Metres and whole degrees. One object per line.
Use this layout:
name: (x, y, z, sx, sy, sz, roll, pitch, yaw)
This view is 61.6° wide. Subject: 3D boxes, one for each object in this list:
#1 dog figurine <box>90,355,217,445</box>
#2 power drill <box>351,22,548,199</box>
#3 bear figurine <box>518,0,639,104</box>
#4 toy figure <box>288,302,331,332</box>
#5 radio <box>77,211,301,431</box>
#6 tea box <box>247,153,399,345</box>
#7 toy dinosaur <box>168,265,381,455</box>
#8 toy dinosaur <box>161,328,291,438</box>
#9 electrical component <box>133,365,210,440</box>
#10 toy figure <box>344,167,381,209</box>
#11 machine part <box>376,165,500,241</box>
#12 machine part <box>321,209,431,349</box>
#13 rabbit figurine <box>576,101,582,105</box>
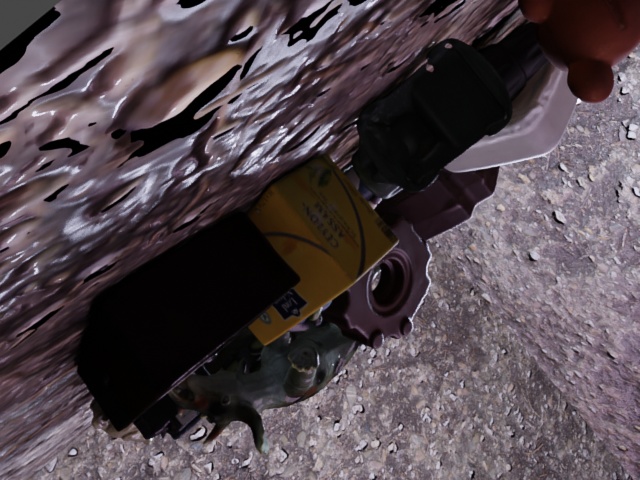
dog figurine: (-0.253, 0.204, 0.839, 0.190, 0.121, 0.172, -54, 178, 11)
power drill: (0.114, -0.118, 0.460, 0.232, 0.086, 0.207, -38, -174, 21)
bear figurine: (0.242, -0.191, 0.425, 0.196, 0.120, 0.132, -38, -178, 1)
toy figure: (-0.012, 0.027, 0.575, 0.180, 0.082, 0.089, -64, 172, 31)
radio: (-0.115, 0.073, 0.434, 0.131, 0.073, 0.229, -37, 178, -36)
tea box: (-0.025, 0.015, 0.465, 0.068, 0.098, 0.169, -38, 176, -40)
toy dinosaur: (-0.018, 0.170, 0.797, 0.405, 0.131, 0.192, -21, 142, -48)
toy dinosaur: (-0.134, 0.193, 0.954, 0.471, 0.105, 0.199, -48, -147, 6)
electrical component: (-0.221, 0.212, 0.763, 0.115, 0.134, 0.058, -35, 176, -37)
toy figure: (0.070, -0.076, 0.618, 0.058, 0.064, 0.154, -26, 170, -47)
machine part: (0.160, -0.091, 0.801, 0.201, 0.087, 0.201, -28, -156, 41)
machine part: (0.075, 0.050, 0.697, 0.179, 0.179, 0.056, -38, -149, -30)
rabbit figurine: (0.254, -0.209, 0.687, 0.162, 0.122, 0.173, -34, 162, 5)
